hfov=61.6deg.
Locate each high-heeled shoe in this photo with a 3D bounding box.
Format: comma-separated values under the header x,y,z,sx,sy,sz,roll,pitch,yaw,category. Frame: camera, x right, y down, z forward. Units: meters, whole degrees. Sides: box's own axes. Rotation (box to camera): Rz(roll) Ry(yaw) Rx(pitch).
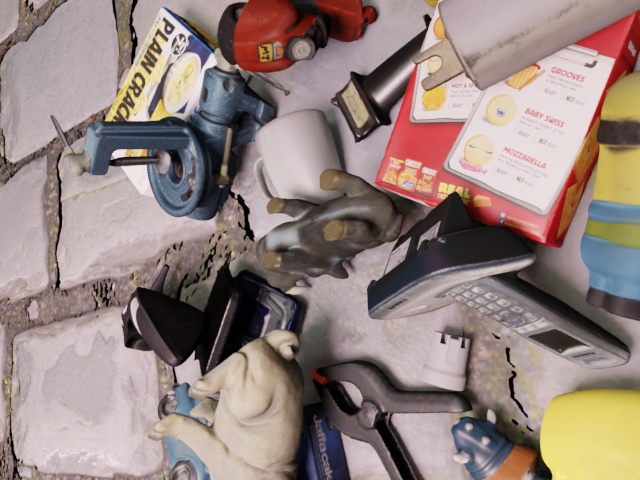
x,y,z,sx,sy,sz,roll,pitch,yaw,category
-0.210,0.125,0.659,0.145,0.086,0.249,-64,23,12,high-heeled shoe

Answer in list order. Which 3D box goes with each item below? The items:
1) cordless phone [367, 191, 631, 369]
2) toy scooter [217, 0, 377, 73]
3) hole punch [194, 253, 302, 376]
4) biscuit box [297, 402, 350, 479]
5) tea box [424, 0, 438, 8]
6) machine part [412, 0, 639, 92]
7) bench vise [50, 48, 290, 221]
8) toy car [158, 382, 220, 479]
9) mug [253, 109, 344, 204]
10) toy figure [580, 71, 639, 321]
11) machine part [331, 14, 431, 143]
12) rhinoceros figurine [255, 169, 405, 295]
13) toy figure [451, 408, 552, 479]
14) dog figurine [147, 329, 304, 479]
x,y,z,sx,sy,sz,roll,pitch,yaw,category
0.145,0.057,0.451,0.089,0.184,0.146,-60,4,-28,cordless phone
-0.017,-0.235,0.582,0.135,0.184,0.075,17,138,16,toy scooter
-0.088,0.098,0.630,0.116,0.092,0.142,36,111,65,hole punch
-0.002,0.273,0.548,0.059,0.062,0.202,-23,72,30,biscuit box
0.154,-0.285,0.477,0.170,0.098,0.068,-7,81,34,tea box
0.175,-0.179,0.375,0.243,0.079,0.079,-25,71,30,machine part
-0.167,-0.114,0.618,0.129,0.240,0.223,49,129,25,bench vise
-0.115,0.231,0.623,0.103,0.109,0.162,-29,54,5,toy car
-0.026,-0.074,0.597,0.110,0.081,0.107,-26,79,28,mug
0.236,-0.031,0.386,0.082,0.089,0.180,19,101,45,toy figure
0.073,-0.168,0.561,0.139,0.039,0.084,-42,54,28,machine part
-0.001,-0.002,0.548,0.190,0.112,0.073,-30,60,44,rhinoceros figurine
0.169,0.204,0.430,0.155,0.064,0.057,37,120,33,toy figure
-0.039,0.201,0.499,0.191,0.121,0.172,48,113,15,dog figurine
